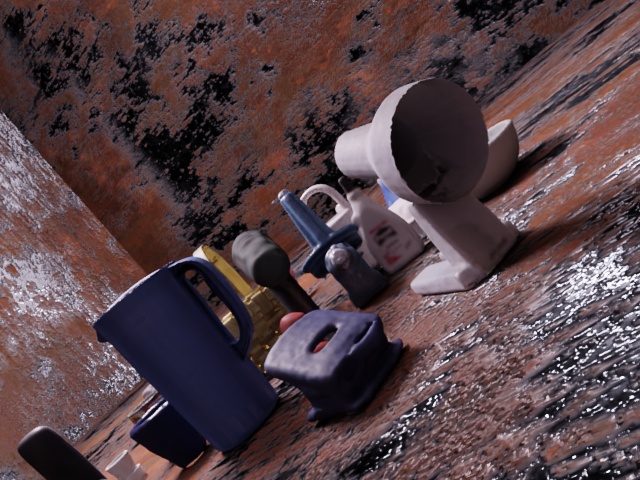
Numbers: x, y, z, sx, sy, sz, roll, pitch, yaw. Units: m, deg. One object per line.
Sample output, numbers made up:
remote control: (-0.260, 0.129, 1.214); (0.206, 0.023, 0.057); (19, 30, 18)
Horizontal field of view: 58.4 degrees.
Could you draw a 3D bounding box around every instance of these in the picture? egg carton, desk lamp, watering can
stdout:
egg carton: (0.175, -0.051, 1.033); (0.107, 0.069, 0.150); (-41, 5, -14)
desk lamp: (0.112, -0.051, 0.620); (0.118, 0.213, 0.203); (-42, 5, -20)
watering can: (0.037, -0.024, 1.126); (0.101, 0.194, 0.173); (-40, 5, 5)

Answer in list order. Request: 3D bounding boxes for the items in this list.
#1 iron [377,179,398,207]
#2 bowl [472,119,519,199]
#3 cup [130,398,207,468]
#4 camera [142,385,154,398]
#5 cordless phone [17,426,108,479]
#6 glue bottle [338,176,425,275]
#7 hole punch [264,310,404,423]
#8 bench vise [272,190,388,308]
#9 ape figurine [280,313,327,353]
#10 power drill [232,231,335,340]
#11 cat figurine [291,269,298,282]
iron: (0.188, -0.124, 1.186); (0.119, 0.141, 0.258); (-43, 5, -34)
bowl: (0.258, -0.113, 0.918); (0.167, 0.075, 0.167); (-40, 4, 4)
cup: (-0.213, 0.282, 0.848); (0.091, 0.095, 0.118); (-40, 4, 2)
camera: (-0.312, 0.329, 1.185); (0.136, 0.101, 0.143); (-36, 6, 44)
cordless phone: (-0.352, 0.349, 0.762); (0.148, 0.185, 0.094); (-41, 5, -10)
glue bottle: (0.087, -0.032, 0.912); (0.078, 0.173, 0.037); (-39, 5, 11)
hole punch: (0.014, 0.116, 0.586); (0.101, 0.091, 0.109); (-35, 7, 48)
bench vise: (0.017, -0.004, 0.925); (0.122, 0.220, 0.207); (-42, 5, -19)
ape figurine: (-0.012, 0.127, 0.698); (0.076, 0.092, 0.078); (-39, 5, 14)
power drill: (-0.056, 0.071, 0.864); (0.076, 0.208, 0.229); (-41, 5, -9)
cat figurine: (-0.093, 0.117, 1.334); (0.128, 0.118, 0.067); (-42, 5, -19)
